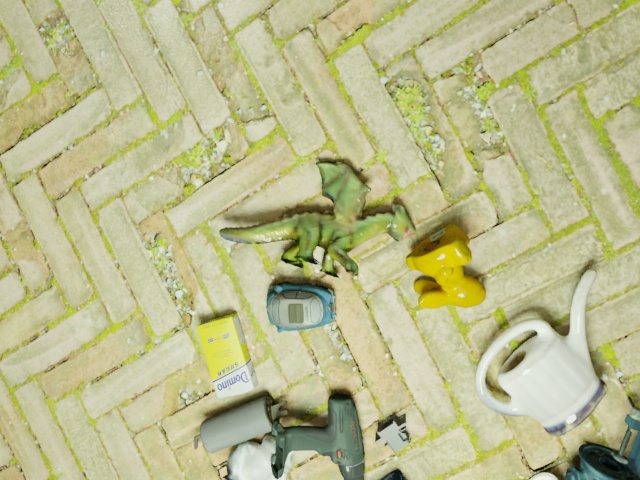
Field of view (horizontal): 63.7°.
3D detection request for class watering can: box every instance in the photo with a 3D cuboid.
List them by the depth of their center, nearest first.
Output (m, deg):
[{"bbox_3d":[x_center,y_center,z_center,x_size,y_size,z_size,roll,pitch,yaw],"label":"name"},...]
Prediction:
[{"bbox_3d":[0.481,0.240,1.034,0.346,0.104,0.225,-44,87,8],"label":"watering can"}]

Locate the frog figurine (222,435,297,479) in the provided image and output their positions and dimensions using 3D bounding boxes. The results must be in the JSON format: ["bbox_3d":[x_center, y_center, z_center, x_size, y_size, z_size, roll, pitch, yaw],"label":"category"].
[{"bbox_3d":[-0.129,0.502,1.168,0.138,0.120,0.162,33,63,14],"label":"frog figurine"}]

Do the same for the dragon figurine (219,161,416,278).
[{"bbox_3d":[0.003,-0.056,1.120,0.411,0.121,0.245,18,79,6],"label":"dragon figurine"}]
